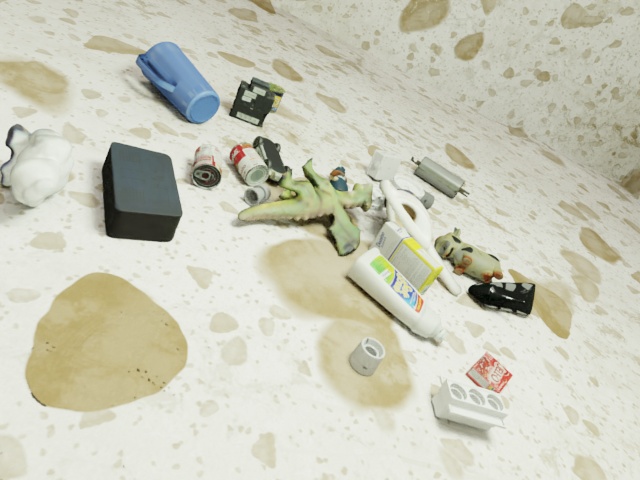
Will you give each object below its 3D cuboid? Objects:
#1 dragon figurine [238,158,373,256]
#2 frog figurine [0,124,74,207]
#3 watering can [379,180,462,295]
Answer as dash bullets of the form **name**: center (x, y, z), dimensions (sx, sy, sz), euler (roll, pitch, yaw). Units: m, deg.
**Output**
- **dragon figurine**: center (0.004, -0.063, 1.262), dimensions (0.417, 0.244, 0.119), euler (-40, -11, -44)
- **frog figurine**: center (-0.480, -0.120, 0.898), dimensions (0.161, 0.138, 0.121), euler (27, -5, 36)
- **watering can**: center (0.261, -0.020, 1.380), dimensions (0.103, 0.346, 0.227), euler (-34, 7, 14)
